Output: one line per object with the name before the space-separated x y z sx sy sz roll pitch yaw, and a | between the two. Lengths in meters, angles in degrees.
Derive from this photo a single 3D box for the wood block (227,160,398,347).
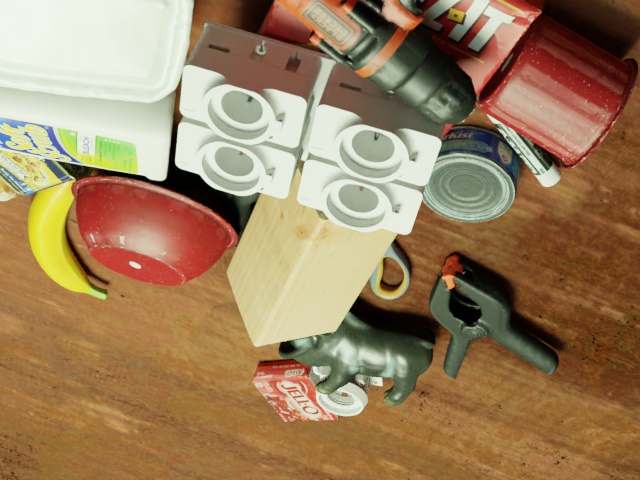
wood block | -0.007 0.001 0.948 0.090 0.090 0.206 -8 149 -26

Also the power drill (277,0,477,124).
power drill | 0.070 -0.170 0.661 0.184 0.057 0.188 35 133 -17

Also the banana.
banana | -0.268 -0.006 1.107 0.069 0.037 0.198 -4 141 -3

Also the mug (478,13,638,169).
mug | 0.168 -0.111 0.788 0.081 0.093 0.117 29 176 -7

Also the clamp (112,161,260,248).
clamp | -0.084 -0.050 0.981 0.164 0.036 0.210 33 142 -21

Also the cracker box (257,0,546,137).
cracker box | 0.042 -0.149 0.790 0.164 0.072 0.214 25 140 -10

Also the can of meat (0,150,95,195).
can of meat | -0.269 -0.092 0.986 0.084 0.057 0.102 -14 132 35

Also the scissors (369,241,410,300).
scissors | 0.040 -0.013 0.996 0.096 0.016 0.202 4 139 16

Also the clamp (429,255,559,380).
clamp | 0.148 0.084 1.054 0.120 0.039 0.171 -20 125 29

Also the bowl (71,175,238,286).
bowl | -0.160 0.000 0.985 0.162 0.055 0.162 14 160 5

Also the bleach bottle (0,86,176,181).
bleach bottle | -0.249 -0.105 0.886 0.250 0.068 0.103 6 160 -8

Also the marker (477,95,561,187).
marker | 0.157 -0.088 0.862 0.020 0.020 0.121 -20 128 37

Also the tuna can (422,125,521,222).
tuna can | 0.125 -0.054 0.902 0.086 0.033 0.086 10 140 8

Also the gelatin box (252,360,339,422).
gelatin box | -0.026 0.175 1.231 0.073 0.030 0.089 -7 135 27
